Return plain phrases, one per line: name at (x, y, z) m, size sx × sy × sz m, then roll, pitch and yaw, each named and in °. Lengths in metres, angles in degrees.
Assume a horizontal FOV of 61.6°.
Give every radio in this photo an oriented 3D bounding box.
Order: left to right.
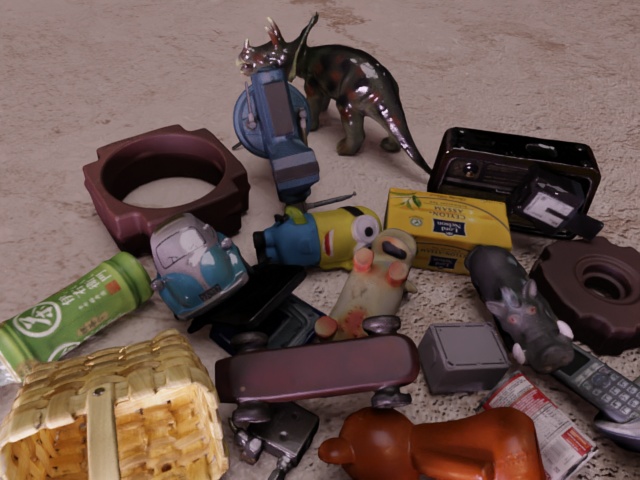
radio at (0.283, -0.085, 0.801) m, size 0.230 × 0.131 × 0.073 m, roll 9°, pitch 42°, yaw 4°

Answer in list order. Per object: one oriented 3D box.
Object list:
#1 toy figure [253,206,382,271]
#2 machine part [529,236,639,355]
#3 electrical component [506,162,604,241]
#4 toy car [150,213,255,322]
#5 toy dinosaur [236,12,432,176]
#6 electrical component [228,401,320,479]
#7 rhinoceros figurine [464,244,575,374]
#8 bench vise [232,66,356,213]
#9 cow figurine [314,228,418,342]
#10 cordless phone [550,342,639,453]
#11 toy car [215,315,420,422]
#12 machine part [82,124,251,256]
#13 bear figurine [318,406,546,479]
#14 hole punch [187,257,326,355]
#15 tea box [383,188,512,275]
toy figure at (-0.002, -0.006, 0.736) m, size 0.180 × 0.082 × 0.089 m, roll -8°, pitch 45°, yaw -8°
machine part at (0.371, 0.066, 0.709) m, size 0.179 × 0.056 × 0.179 m, roll 1°, pitch 44°, yaw -1°
electrical component at (0.327, -0.047, 0.738) m, size 0.119 × 0.074 × 0.048 m, roll 22°, pitch 39°, yaw -1°
toy car at (-0.154, 0.017, 0.650) m, size 0.109 × 0.102 × 0.162 m, roll -30°, pitch 28°, yaw -7°
toy dinosaur at (0.050, -0.262, 0.921) m, size 0.405 × 0.192 × 0.131 m, roll 28°, pitch 51°, yaw 24°
electrical component at (-0.045, 0.191, 0.557) m, size 0.078 × 0.045 × 0.102 m, roll 26°, pitch 49°, yaw 23°
rhinoceros figurine at (0.236, 0.077, 0.636) m, size 0.073 × 0.112 × 0.190 m, roll -27°, pitch 38°, yaw 10°
bench vise at (-0.063, -0.151, 0.836) m, size 0.129 × 0.223 × 0.241 m, roll -27°, pitch 18°, yaw -8°
cow figurine at (0.067, 0.068, 0.652) m, size 0.086 × 0.127 × 0.195 m, roll 22°, pitch 62°, yaw 15°
cordless phone at (0.343, 0.146, 0.605) m, size 0.146 × 0.088 × 0.184 m, roll -35°, pitch 38°, yaw -11°
toy car at (-0.003, 0.129, 0.532) m, size 0.202 × 0.053 × 0.089 m, roll -9°, pitch 69°, yaw 5°
machine part at (-0.220, -0.072, 0.782) m, size 0.201 × 0.087 × 0.201 m, roll -26°, pitch 52°, yaw -25°
bear figurine at (0.107, 0.220, 0.506) m, size 0.196 × 0.120 × 0.132 m, roll -12°, pitch 86°, yaw 18°
hole punch at (-0.066, 0.091, 0.640) m, size 0.116 × 0.092 × 0.142 m, roll 4°, pitch 42°, yaw 47°
tea box at (0.175, -0.011, 0.763) m, size 0.170 × 0.068 × 0.098 m, roll 8°, pitch 44°, yaw 2°
